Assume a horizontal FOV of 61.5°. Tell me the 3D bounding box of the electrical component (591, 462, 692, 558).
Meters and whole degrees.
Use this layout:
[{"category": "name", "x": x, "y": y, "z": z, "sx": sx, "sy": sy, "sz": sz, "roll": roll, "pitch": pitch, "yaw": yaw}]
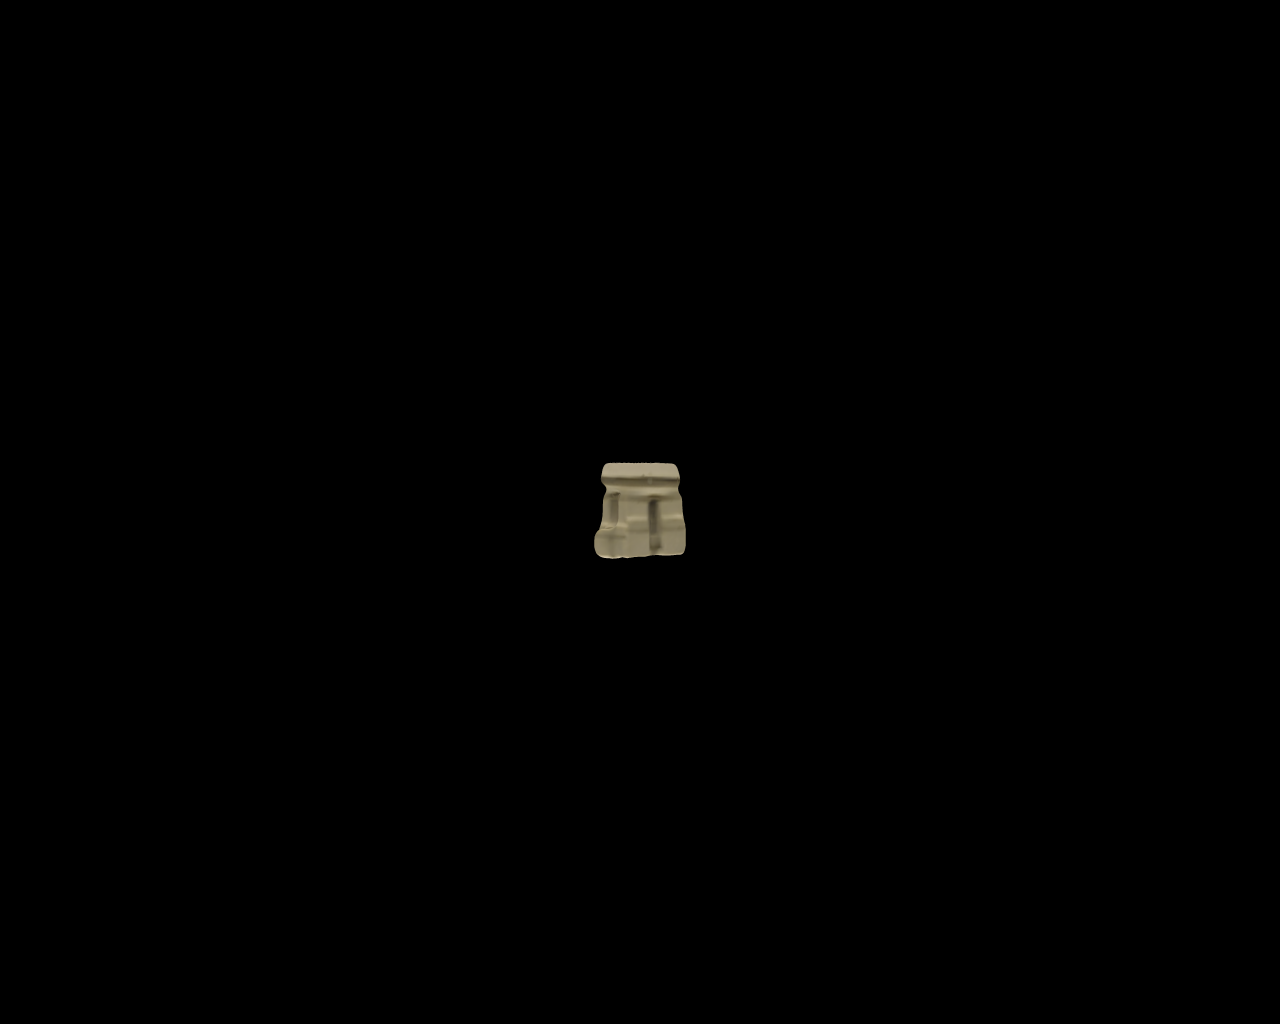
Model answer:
[{"category": "electrical component", "x": 0.001, "y": -0.003, "z": 0.650, "sx": 0.066, "sy": 0.055, "sz": 0.048, "roll": -2, "pitch": 4, "yaw": -31}]
